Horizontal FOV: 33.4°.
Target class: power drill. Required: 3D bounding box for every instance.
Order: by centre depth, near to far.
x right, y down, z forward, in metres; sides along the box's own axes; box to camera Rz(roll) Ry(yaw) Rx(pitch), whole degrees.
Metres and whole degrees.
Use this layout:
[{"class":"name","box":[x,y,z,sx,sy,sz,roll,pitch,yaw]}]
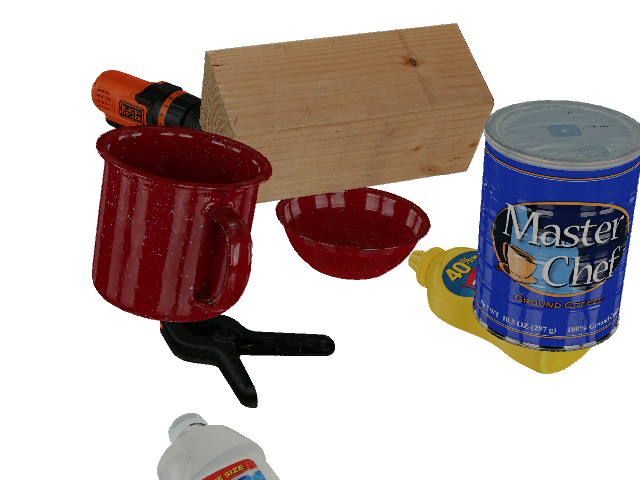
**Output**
[{"class":"power drill","box":[-0.157,-0.071,1.102,0.185,0.188,0.057,24,35,29]}]

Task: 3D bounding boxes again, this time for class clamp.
[{"class":"clamp","box":[-0.110,0.127,1.237,0.210,0.036,0.164,14,25,24]}]

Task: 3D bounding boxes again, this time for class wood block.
[{"class":"wood block","box":[0.017,-0.100,0.839,0.205,0.091,0.090,-9,-32,-16]}]

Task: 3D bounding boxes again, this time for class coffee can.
[{"class":"coffee can","box":[0.158,-0.011,0.721,0.103,0.140,0.103,-1,29,0]}]

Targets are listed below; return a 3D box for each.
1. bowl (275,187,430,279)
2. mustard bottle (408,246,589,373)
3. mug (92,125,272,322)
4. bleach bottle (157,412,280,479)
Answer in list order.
[{"class":"bowl","box":[0.031,-0.004,1.117,0.162,0.055,0.162,5,25,-2]},{"class":"mustard bottle","box":[0.156,0.051,0.980,0.096,0.058,0.192,-28,39,-34]},{"class":"mug","box":[-0.071,-0.004,0.565,0.093,0.081,0.117,-6,28,-38]},{"class":"bleach bottle","box":[-0.059,0.205,0.719,0.102,0.068,0.251,-16,35,-19]}]
